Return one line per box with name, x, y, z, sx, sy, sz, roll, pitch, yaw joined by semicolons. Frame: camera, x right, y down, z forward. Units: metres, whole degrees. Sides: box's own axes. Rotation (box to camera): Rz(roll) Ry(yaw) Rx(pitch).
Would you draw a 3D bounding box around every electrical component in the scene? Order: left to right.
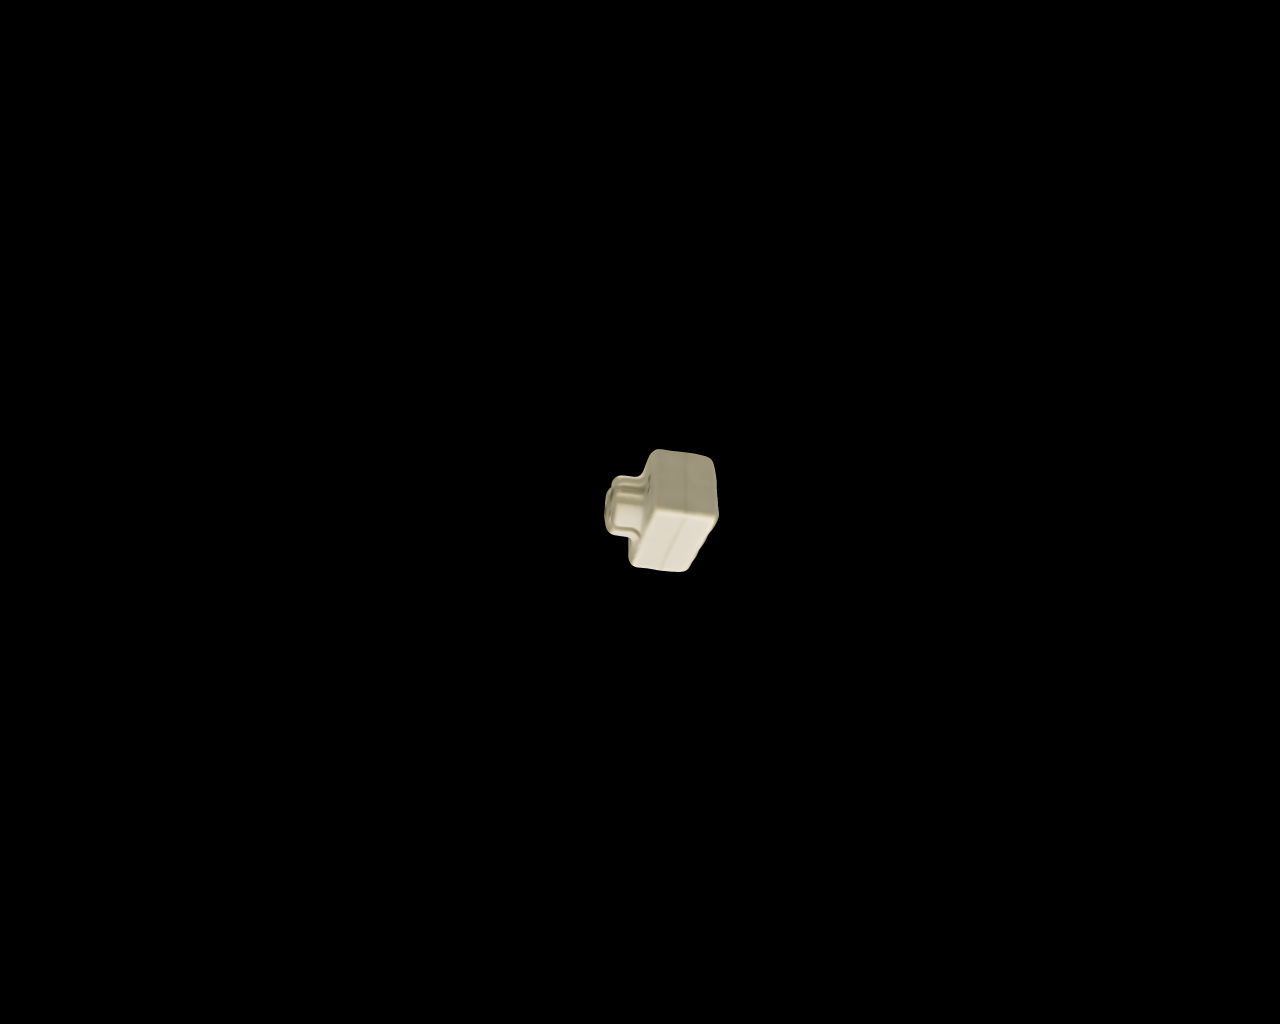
electrical component;0.001;-0.003;0.650;0.077;0.047;0.065;8;-35;-11
